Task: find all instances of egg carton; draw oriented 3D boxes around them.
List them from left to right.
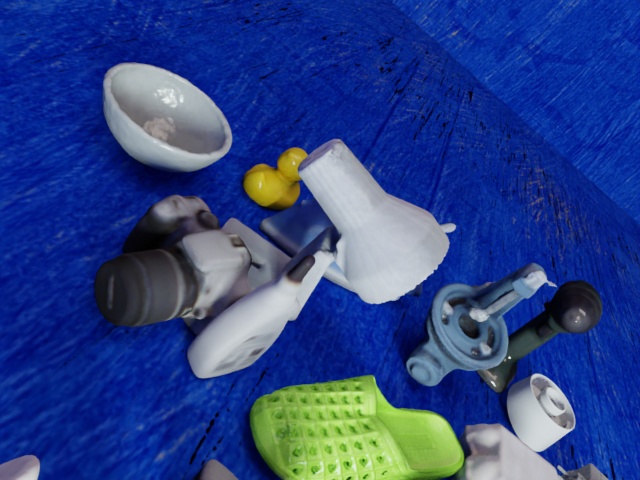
[{"bbox_3d":[0.226,0.293,0.685,0.150,0.069,0.107,38,32,-8],"label":"egg carton"}]

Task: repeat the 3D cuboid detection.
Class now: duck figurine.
[{"bbox_3d":[-0.053,-0.095,0.817,0.105,0.086,0.077,-8,58,-51],"label":"duck figurine"}]

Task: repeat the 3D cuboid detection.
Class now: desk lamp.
[{"bbox_3d":[0.006,0.002,0.647,0.203,0.213,0.118,37,33,-10],"label":"desk lamp"}]

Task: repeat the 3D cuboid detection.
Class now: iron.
[{"bbox_3d":[0.061,-0.016,0.796,0.259,0.141,0.118,23,37,-29],"label":"iron"}]

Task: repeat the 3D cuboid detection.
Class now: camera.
[{"bbox_3d":[-0.147,0.023,0.562,0.137,0.100,0.143,-8,58,-51],"label":"camera"}]

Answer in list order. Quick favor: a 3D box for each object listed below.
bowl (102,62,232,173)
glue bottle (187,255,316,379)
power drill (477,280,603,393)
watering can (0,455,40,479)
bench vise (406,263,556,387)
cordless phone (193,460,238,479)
[{"bbox_3d":[-0.199,-0.140,0.719,0.168,0.074,0.167,29,35,-22],"label":"bowl"},{"bbox_3d":[-0.055,0.070,0.540,0.078,0.173,0.037,-1,52,-48],"label":"glue bottle"},{"bbox_3d":[0.327,0.136,0.847,0.075,0.208,0.230,51,33,13],"label":"power drill"},{"bbox_3d":[-0.120,0.194,0.304,0.173,0.193,0.101,33,33,-16],"label":"watering can"},{"bbox_3d":[0.217,0.083,0.778,0.122,0.219,0.207,38,32,-8],"label":"bench vise"},{"bbox_3d":[-0.017,0.204,0.413,0.147,0.184,0.094,43,32,1],"label":"cordless phone"}]
